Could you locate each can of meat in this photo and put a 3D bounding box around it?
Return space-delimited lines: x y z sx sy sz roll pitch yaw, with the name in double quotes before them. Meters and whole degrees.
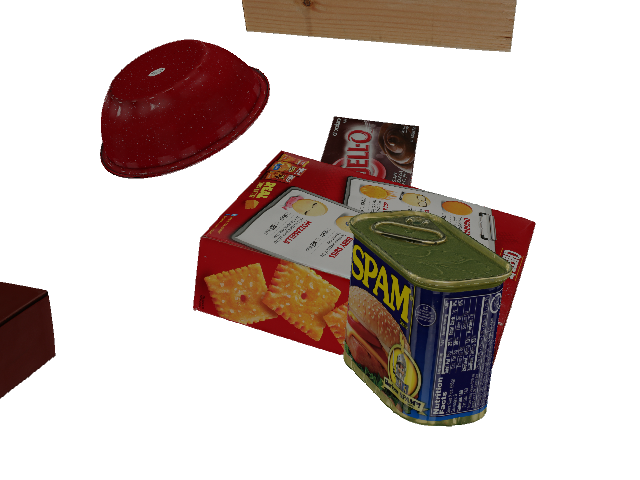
"can of meat" 0.052 0.040 0.568 0.057 0.084 0.102 -5 22 -23

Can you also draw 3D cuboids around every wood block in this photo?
"wood block" 0.048 -0.212 0.812 0.206 0.090 0.091 6 -33 8

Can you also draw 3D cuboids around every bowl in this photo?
"bowl" -0.127 -0.123 0.911 0.162 0.055 0.162 -17 36 13

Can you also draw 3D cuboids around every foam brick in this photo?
"foam brick" -0.225 0.068 0.720 0.053 0.051 0.078 9 28 25

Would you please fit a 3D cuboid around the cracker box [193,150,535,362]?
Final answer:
"cracker box" 0.037 0.019 0.786 0.214 0.072 0.164 17 30 11

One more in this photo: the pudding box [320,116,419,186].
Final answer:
"pudding box" 0.047 -0.076 1.061 0.090 0.039 0.113 8 38 6
